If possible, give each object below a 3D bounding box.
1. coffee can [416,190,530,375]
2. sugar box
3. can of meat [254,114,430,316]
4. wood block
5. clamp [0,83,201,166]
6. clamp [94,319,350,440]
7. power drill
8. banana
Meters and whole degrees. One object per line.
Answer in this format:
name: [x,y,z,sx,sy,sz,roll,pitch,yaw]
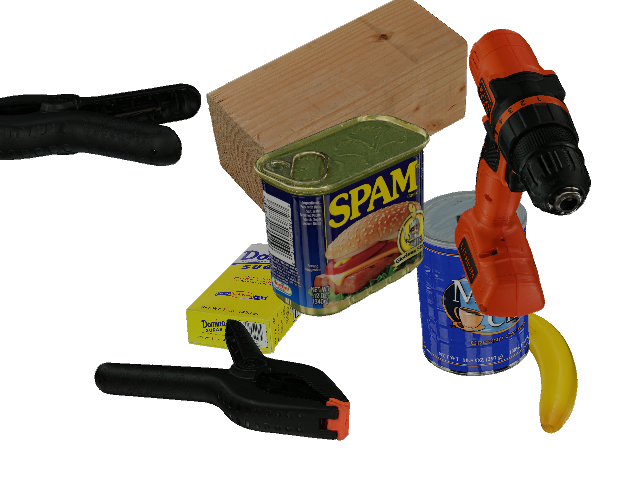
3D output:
coffee can: [0.140,0.038,0.986,0.103,0.140,0.103,-6,28,3]
sugar box: [-0.063,0.057,1.129,0.093,0.048,0.176,6,27,17]
can of meat: [0.015,-0.015,0.615,0.101,0.084,0.058,-26,36,-34]
wood block: [0.018,-0.116,0.914,0.205,0.090,0.091,-30,53,-19]
clamp: [-0.161,-0.080,0.709,0.171,0.039,0.120,4,18,8]
clamp: [-0.056,0.113,0.879,0.210,0.036,0.164,12,20,31]
power drill: [0.144,-0.034,0.776,0.057,0.188,0.184,-3,42,-5]
banana: [0.234,0.129,1.136,0.069,0.037,0.198,-25,34,2]
